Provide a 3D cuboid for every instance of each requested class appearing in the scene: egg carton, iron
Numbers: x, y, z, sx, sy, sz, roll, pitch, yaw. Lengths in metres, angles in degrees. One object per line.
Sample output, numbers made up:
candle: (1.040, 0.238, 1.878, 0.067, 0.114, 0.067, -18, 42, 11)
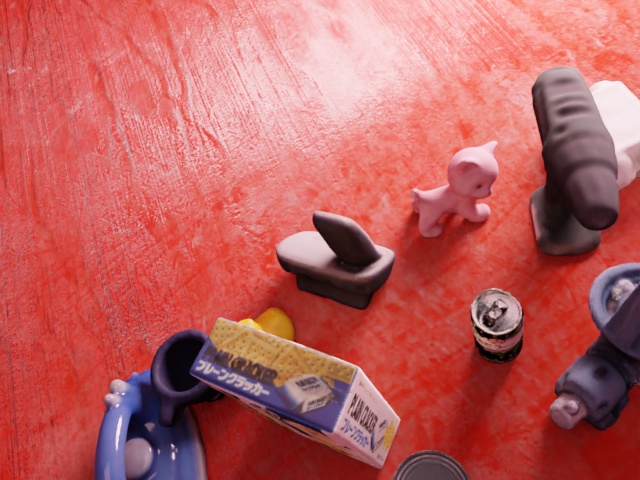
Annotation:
egg carton: (0.369, -0.134, 0.735, 0.107, 0.069, 0.150, -26, 57, 3)
iron: (-0.217, 0.251, 0.670, 0.118, 0.142, 0.258, -20, 57, 7)

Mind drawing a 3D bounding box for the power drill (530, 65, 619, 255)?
power drill: (0.283, -0.070, 0.644, 0.075, 0.209, 0.229, -8, 60, 14)

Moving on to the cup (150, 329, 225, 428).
cup: (-0.155, 0.182, 0.716, 0.091, 0.095, 0.118, 7, 64, 22)

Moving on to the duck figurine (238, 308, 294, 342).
duck figurine: (-0.082, 0.127, 0.728, 0.077, 0.086, 0.105, 22, 71, 28)

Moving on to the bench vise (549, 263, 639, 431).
bench vise: (0.306, 0.094, 0.537, 0.121, 0.220, 0.207, 21, 70, 27)

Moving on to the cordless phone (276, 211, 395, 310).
cordless phone: (0.007, 0.003, 0.709, 0.147, 0.185, 0.094, 11, 66, 24)

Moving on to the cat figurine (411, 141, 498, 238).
cat figurine: (0.175, -0.071, 0.735, 0.127, 0.118, 0.067, -21, 57, 6)
